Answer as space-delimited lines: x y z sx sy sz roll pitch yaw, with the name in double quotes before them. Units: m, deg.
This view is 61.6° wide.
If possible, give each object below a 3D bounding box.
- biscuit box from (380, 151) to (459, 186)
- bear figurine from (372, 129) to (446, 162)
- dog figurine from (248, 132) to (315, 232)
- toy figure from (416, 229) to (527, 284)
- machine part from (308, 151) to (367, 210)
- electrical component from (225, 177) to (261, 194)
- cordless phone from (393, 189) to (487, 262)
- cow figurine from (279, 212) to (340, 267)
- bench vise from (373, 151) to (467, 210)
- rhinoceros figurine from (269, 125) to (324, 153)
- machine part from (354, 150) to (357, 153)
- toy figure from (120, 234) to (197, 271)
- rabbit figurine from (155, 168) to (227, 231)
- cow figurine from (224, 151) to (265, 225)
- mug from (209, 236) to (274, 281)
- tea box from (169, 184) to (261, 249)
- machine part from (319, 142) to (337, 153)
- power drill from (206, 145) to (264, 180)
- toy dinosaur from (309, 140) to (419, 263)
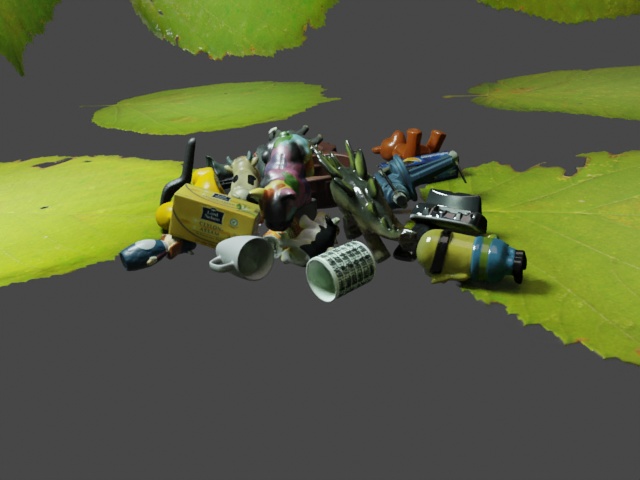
"biscuit box" 0.257 -0.180 1.386 0.203 0.059 0.063 -12 26 -14
"bear figurine" 0.240 -0.264 1.494 0.120 0.131 0.196 -1 27 -25
"dog figurine" -0.074 -0.117 1.045 0.109 0.191 0.219 3 8 5
"toy figure" 0.258 0.027 0.923 0.180 0.089 0.082 5 22 26
"machine part" 0.007 -0.150 1.346 0.201 0.087 0.202 -12 28 -12
"electrical component" -0.197 -0.130 1.387 0.119 0.047 0.075 12 31 31
"cordless phone" 0.233 -0.014 1.049 0.147 0.088 0.184 13 42 32
"cow figurine" -0.002 -0.005 1.066 0.098 0.068 0.167 14 35 25
"bench vise" 0.209 -0.141 1.224 0.241 0.128 0.224 -24 7 2
"rhinoceros figurine" -0.069 -0.264 1.494 0.112 0.073 0.191 -30 41 -25
"machine part" 0.078 -0.217 1.530 0.084 0.039 0.139 -3 26 24
"toy figure" -0.324 0.021 1.094 0.154 0.057 0.064 -21 68 -32
"rabbit figurine" -0.295 -0.064 1.231 0.173 0.121 0.162 -20 35 2
"cow figurine" -0.176 -0.123 1.257 0.086 0.127 0.195 -12 31 6
"mug" -0.158 0.035 1.012 0.109 0.080 0.107 -28 23 -32
"tea box" -0.211 -0.040 1.092 0.170 0.098 0.068 16 27 3
"machine part" -0.033 -0.244 1.584 0.179 0.056 0.179 -4 25 2
"power drill" -0.220 -0.216 1.550 0.207 0.085 0.232 -7 27 -21
"toy dinosaur" 0.071 -0.096 1.069 0.105 0.198 0.472 -30 27 -8
